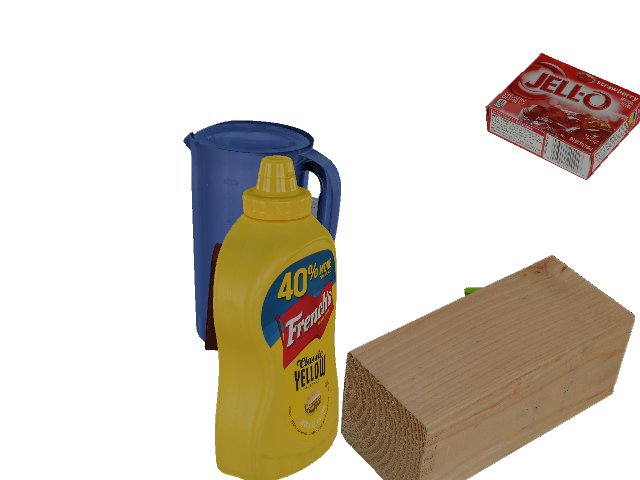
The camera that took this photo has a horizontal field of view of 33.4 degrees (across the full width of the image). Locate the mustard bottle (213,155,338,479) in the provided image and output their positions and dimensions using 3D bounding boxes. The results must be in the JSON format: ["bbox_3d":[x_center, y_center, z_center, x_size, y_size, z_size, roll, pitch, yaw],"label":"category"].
[{"bbox_3d":[-0.026,0.044,0.652,0.058,0.192,0.096,11,19,34],"label":"mustard bottle"}]

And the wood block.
[{"bbox_3d":[0.125,0.102,0.803,0.205,0.090,0.091,-22,44,-29],"label":"wood block"}]

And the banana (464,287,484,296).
[{"bbox_3d":[0.220,0.103,1.134,0.069,0.037,0.198,-27,36,1],"label":"banana"}]

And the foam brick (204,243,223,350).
[{"bbox_3d":[-0.066,0.047,0.882,0.053,0.078,0.051,5,14,-2],"label":"foam brick"}]

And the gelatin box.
[{"bbox_3d":[0.176,-0.092,0.775,0.089,0.030,0.073,31,59,28],"label":"gelatin box"}]

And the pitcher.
[{"bbox_3d":[-0.070,-0.002,1.166,0.144,0.243,0.149,-4,21,-19],"label":"pitcher"}]

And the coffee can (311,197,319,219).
[{"bbox_3d":[-0.033,0.025,1.392,0.103,0.140,0.103,1,26,-1],"label":"coffee can"}]
